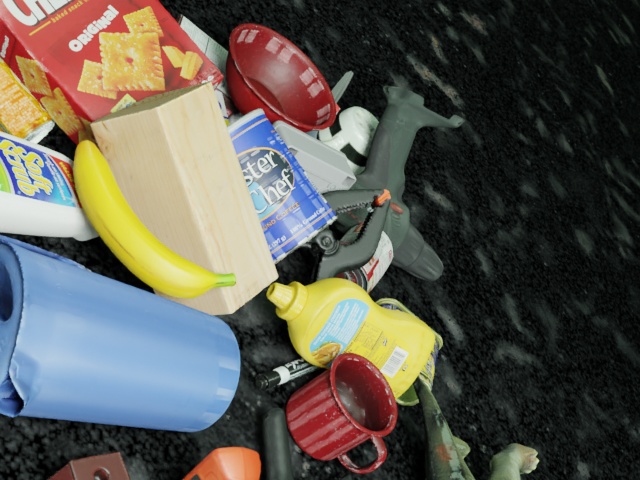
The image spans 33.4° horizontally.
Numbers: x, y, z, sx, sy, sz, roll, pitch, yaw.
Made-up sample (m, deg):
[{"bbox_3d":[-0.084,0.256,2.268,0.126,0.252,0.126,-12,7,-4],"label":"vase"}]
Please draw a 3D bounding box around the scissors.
[{"bbox_3d":[-0.025,-0.149,1.337,0.096,0.016,0.201,12,55,6],"label":"scissors"}]

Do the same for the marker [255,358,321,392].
[{"bbox_3d":[-0.028,0.138,1.133,0.120,0.020,0.020,-14,70,-55],"label":"marker"}]

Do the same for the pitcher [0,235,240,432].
[{"bbox_3d":[-0.190,0.084,0.896,0.242,0.145,0.149,21,73,-44],"label":"pitcher"}]

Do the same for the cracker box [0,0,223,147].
[{"bbox_3d":[-0.228,-0.197,1.108,0.213,0.072,0.164,49,54,-6],"label":"cracker box"}]

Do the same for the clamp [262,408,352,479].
[{"bbox_3d":[-0.035,0.242,1.009,0.120,0.039,0.171,46,33,-7],"label":"clamp"}]

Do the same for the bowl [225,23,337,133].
[{"bbox_3d":[-0.058,-0.180,1.274,0.162,0.055,0.162,31,36,-26],"label":"bowl"}]

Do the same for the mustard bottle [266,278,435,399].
[{"bbox_3d":[0.024,0.095,1.134,0.191,0.096,0.058,30,9,-26],"label":"mustard bottle"}]

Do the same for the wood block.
[{"bbox_3d":[-0.128,-0.036,1.034,0.090,0.091,0.206,-38,115,-50],"label":"wood block"}]

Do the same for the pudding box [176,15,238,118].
[{"bbox_3d":[-0.144,-0.209,1.302,0.113,0.039,0.090,38,35,-24],"label":"pudding box"}]

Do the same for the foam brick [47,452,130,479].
[{"bbox_3d":[-0.179,0.216,0.843,0.052,0.051,0.078,1,59,-51],"label":"foam brick"}]

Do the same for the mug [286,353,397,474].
[{"bbox_3d":[0.025,0.185,1.096,0.093,0.082,0.117,-17,73,-55],"label":"mug"}]

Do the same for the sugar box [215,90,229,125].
[{"bbox_3d":[-0.141,-0.106,1.200,0.093,0.048,0.176,18,48,-41],"label":"sugar box"}]

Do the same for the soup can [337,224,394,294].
[{"bbox_3d":[0.042,0.029,1.278,0.068,0.069,0.102,50,33,-5],"label":"soup can"}]

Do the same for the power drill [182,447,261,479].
[{"bbox_3d":[-0.057,0.263,0.847,0.057,0.185,0.188,19,36,-42],"label":"power drill"}]

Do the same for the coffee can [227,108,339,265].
[{"bbox_3d":[-0.062,-0.051,1.110,0.140,0.103,0.102,54,33,-2],"label":"coffee can"}]

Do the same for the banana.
[{"bbox_3d":[-0.167,-0.010,0.968,0.198,0.037,0.069,44,34,5],"label":"banana"}]

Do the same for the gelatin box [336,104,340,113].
[{"bbox_3d":[-0.031,-0.172,1.374,0.089,0.030,0.073,-34,85,-19],"label":"gelatin box"}]

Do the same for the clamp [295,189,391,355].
[{"bbox_3d":[-0.008,0.001,1.191,0.164,0.036,0.209,46,68,-4],"label":"clamp"}]

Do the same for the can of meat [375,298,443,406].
[{"bbox_3d":[0.091,0.132,1.253,0.102,0.058,0.084,40,38,-17],"label":"can of meat"}]

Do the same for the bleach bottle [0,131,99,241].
[{"bbox_3d":[-0.273,-0.053,0.975,0.250,0.068,0.102,9,52,-50],"label":"bleach bottle"}]
